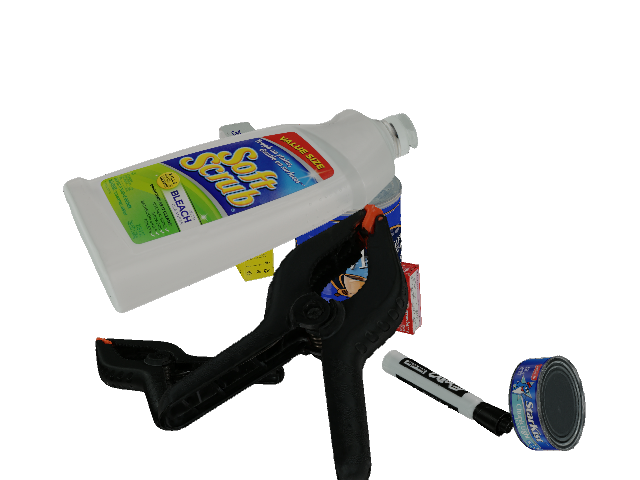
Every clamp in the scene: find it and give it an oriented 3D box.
[{"bbox_3d":[-0.165,0.137,1.087,0.210,0.036,0.164,10,17,32],"label":"clamp"},{"bbox_3d":[0.005,0.056,0.576,0.120,0.171,0.039,27,-26,22],"label":"clamp"}]

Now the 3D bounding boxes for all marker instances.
[{"bbox_3d":[0.095,0.114,0.802,0.020,0.020,0.121,0,19,-44],"label":"marker"}]

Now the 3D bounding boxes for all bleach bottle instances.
[{"bbox_3d":[-0.050,-0.040,0.774,0.250,0.103,0.068,-23,-33,-13],"label":"bleach bottle"}]

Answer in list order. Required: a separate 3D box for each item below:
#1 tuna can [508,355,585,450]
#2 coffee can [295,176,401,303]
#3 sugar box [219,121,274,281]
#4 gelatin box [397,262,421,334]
[{"bbox_3d":[0.207,0.149,0.977,0.034,0.086,0.085,-10,-7,40],"label":"tuna can"},{"bbox_3d":[0.027,0.012,1.016,0.103,0.140,0.103,-2,26,1],"label":"coffee can"},{"bbox_3d":[-0.092,-0.048,1.318,0.048,0.176,0.093,-12,26,-15],"label":"sugar box"},{"bbox_3d":[0.086,0.068,1.330,0.073,0.089,0.030,11,31,30],"label":"gelatin box"}]
